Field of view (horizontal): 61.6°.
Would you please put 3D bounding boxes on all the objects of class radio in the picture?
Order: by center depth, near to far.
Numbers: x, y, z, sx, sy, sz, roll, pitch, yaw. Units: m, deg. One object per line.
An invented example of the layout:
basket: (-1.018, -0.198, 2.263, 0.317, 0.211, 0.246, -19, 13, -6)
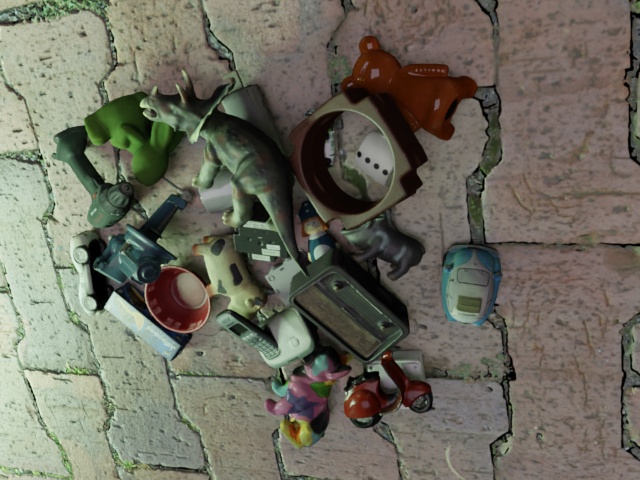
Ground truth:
radio: (0.062, 0.129, 1.045, 0.131, 0.073, 0.229, -40, 112, 23)

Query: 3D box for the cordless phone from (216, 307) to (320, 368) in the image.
cordless phone: (-0.105, 0.173, 1.085, 0.184, 0.089, 0.146, 37, 129, -28)

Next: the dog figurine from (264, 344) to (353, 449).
dog figurine: (-0.001, 0.322, 1.143, 0.219, 0.108, 0.191, -35, 95, 21)

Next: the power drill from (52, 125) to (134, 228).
power drill: (-0.462, -0.131, 1.109, 0.207, 0.086, 0.232, 52, 145, 0)

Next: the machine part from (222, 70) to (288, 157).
machine part: (-0.119, -0.202, 1.020, 0.079, 0.079, 0.243, -18, 101, 21)

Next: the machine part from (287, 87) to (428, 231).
machine part: (0.061, -0.135, 0.901, 0.201, 0.087, 0.201, -32, 90, 38)

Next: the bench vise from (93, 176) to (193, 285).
bench vise: (-0.355, -0.010, 1.118, 0.128, 0.224, 0.240, 40, 80, -28)

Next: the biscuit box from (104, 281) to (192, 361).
biscuit box: (-0.393, 0.187, 1.237, 0.203, 0.059, 0.062, 39, 114, 1)

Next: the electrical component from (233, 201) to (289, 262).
electrical component: (-0.112, -0.014, 1.066, 0.115, 0.058, 0.134, 10, 139, 4)

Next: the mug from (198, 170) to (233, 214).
mug: (-0.181, -0.116, 1.071, 0.107, 0.081, 0.109, -13, 95, 8)

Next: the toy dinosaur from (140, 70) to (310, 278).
toy dinosaur: (-0.123, -0.130, 0.923, 0.405, 0.131, 0.192, 41, 140, 13)

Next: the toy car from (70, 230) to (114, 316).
toy car: (-0.523, 0.077, 1.231, 0.056, 0.073, 0.201, 2, 108, 12)

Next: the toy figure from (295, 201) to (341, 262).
toy figure: (-0.001, -0.004, 1.063, 0.064, 0.058, 0.154, -26, 101, -19)

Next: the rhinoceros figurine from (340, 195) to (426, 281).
rhinoceros figurine: (0.108, -0.009, 1.018, 0.190, 0.073, 0.112, 36, 115, 2)

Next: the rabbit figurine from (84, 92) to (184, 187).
rabbit figurine: (-0.351, -0.195, 1.073, 0.159, 0.121, 0.170, -30, 88, 3)

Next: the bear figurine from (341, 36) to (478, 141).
bear figurine: (0.147, -0.258, 0.919, 0.196, 0.132, 0.120, 33, 113, 24)

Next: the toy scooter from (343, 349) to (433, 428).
toy scooter: (0.119, 0.285, 1.048, 0.184, 0.075, 0.135, -20, 101, 18)

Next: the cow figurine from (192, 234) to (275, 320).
cow figurine: (-0.177, 0.080, 1.129, 0.127, 0.085, 0.194, -10, 104, 26)

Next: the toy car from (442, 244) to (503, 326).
toy car: (0.272, 0.093, 0.989, 0.109, 0.103, 0.161, 9, 108, 14)
